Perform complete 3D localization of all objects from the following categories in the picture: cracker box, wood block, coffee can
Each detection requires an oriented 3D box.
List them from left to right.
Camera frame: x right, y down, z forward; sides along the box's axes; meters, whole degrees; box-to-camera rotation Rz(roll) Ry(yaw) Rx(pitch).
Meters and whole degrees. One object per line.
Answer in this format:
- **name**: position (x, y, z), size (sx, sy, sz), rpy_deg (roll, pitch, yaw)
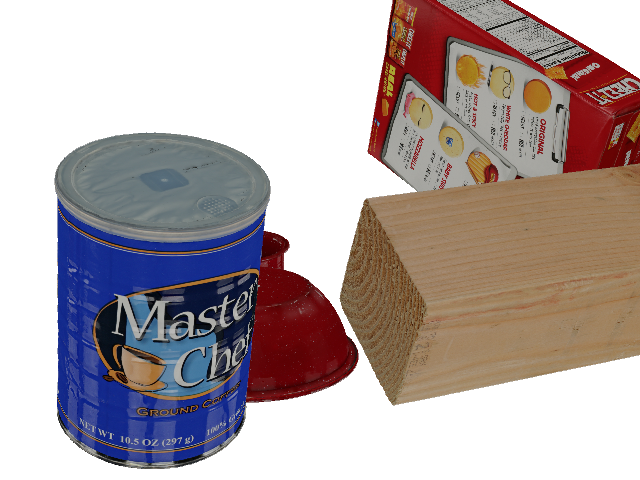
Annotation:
- **coffee can**: position (-0.083, 0.029, 0.545), size (0.102, 0.140, 0.103), rpy_deg (6, 30, -3)
- **cracker box**: position (0.138, -0.088, 0.815), size (0.072, 0.164, 0.214), rpy_deg (-25, 50, -33)
- **wood block**: position (0.128, 0.023, 0.652), size (0.205, 0.090, 0.091), rpy_deg (-8, 46, -21)

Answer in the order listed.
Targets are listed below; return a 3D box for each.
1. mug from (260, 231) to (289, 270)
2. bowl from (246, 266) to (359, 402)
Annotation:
- **mug**: position (-0.085, 0.043, 0.966), size (0.117, 0.081, 0.093), rpy_deg (-3, 19, -7)
- **bowl**: position (-0.052, 0.058, 0.766), size (0.162, 0.055, 0.162), rpy_deg (1, 17, 0)
